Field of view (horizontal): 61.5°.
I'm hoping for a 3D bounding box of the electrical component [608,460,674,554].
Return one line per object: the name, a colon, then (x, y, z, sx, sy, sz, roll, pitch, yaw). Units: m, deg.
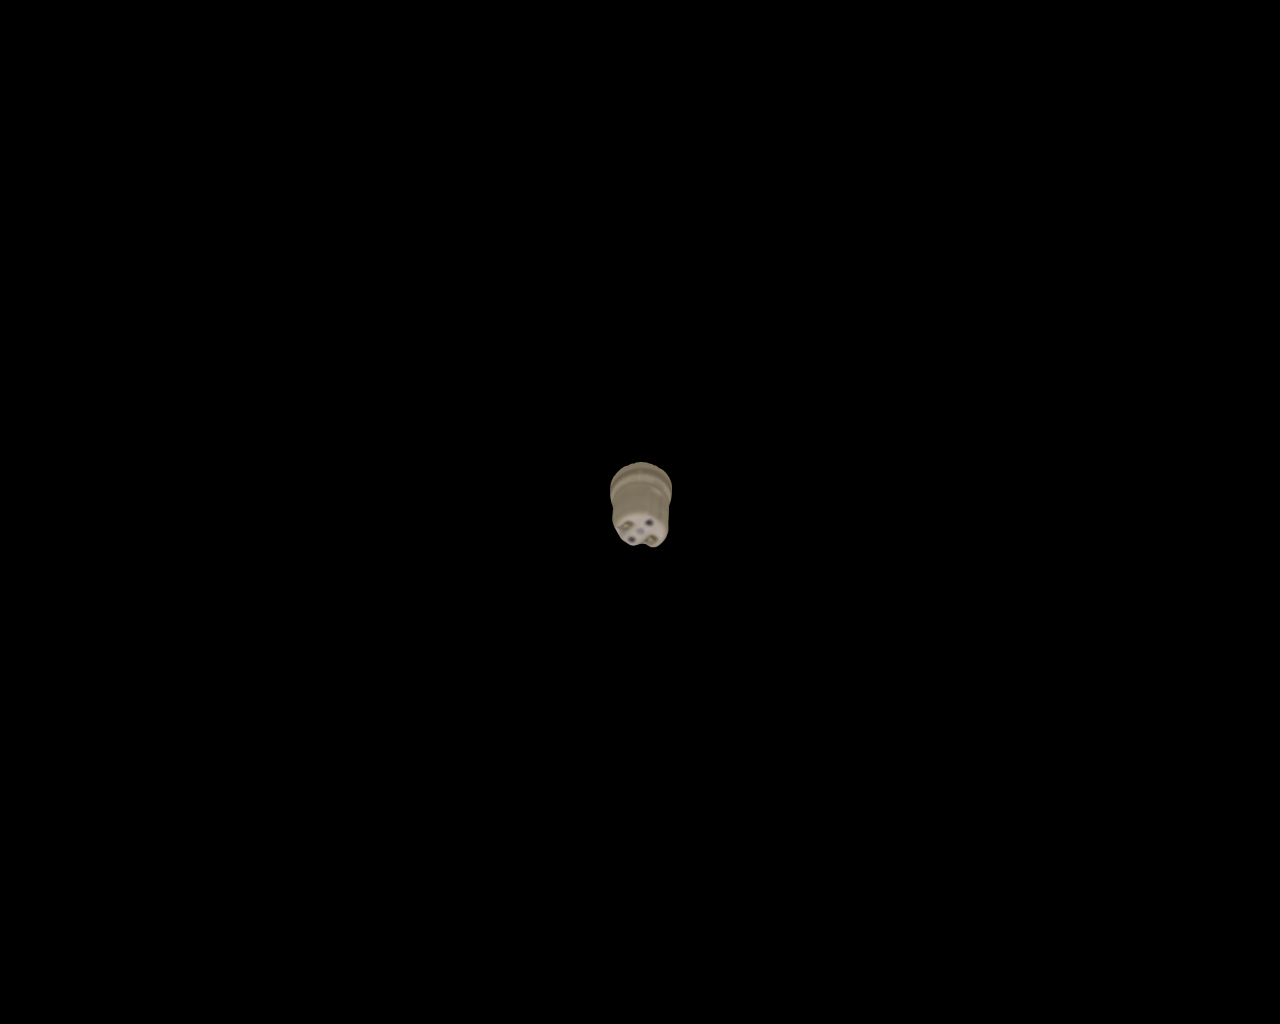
electrical component: (0.001, -0.003, 0.650, 0.040, 0.040, 0.046, 0, 39, 0)
